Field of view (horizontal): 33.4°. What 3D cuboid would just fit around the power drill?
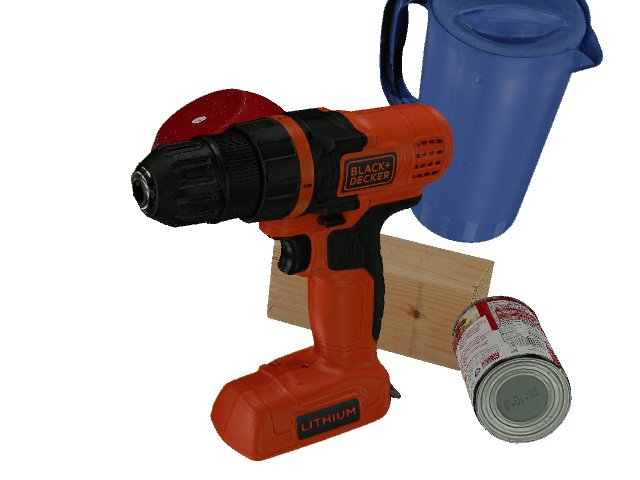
[{"bbox_3d":[-0.015,0.022,0.567,0.184,0.188,0.057,-12,32,-32],"label":"power drill"}]

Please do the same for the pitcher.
[{"bbox_3d":[0.136,-0.118,0.951,0.144,0.149,0.243,-11,-40,-15],"label":"pitcher"}]

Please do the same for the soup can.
[{"bbox_3d":[0.134,0.089,0.756,0.068,0.068,0.102,0,20,-1],"label":"soup can"}]

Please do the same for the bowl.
[{"bbox_3d":[-0.097,-0.090,0.968,0.162,0.055,0.162,-20,32,13],"label":"bowl"}]

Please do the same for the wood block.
[{"bbox_3d":[0.059,0.050,1.084,0.206,0.091,0.090,15,24,18],"label":"wood block"}]
